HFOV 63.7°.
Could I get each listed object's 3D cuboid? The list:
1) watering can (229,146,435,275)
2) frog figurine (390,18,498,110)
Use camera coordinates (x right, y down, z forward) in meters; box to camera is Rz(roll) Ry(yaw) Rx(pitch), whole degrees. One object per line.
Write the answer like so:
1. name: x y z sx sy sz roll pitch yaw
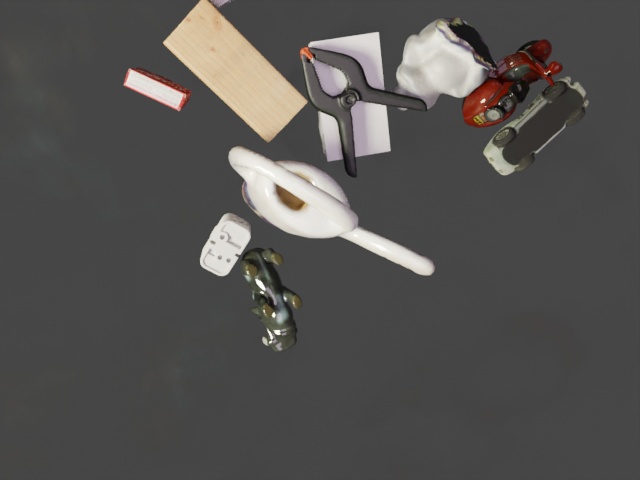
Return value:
1. watering can: 0.002 -0.041 0.813 0.345 0.225 0.104 32 85 -17
2. frog figurine: 0.191 -0.276 0.843 0.136 0.126 0.156 22 141 -23
